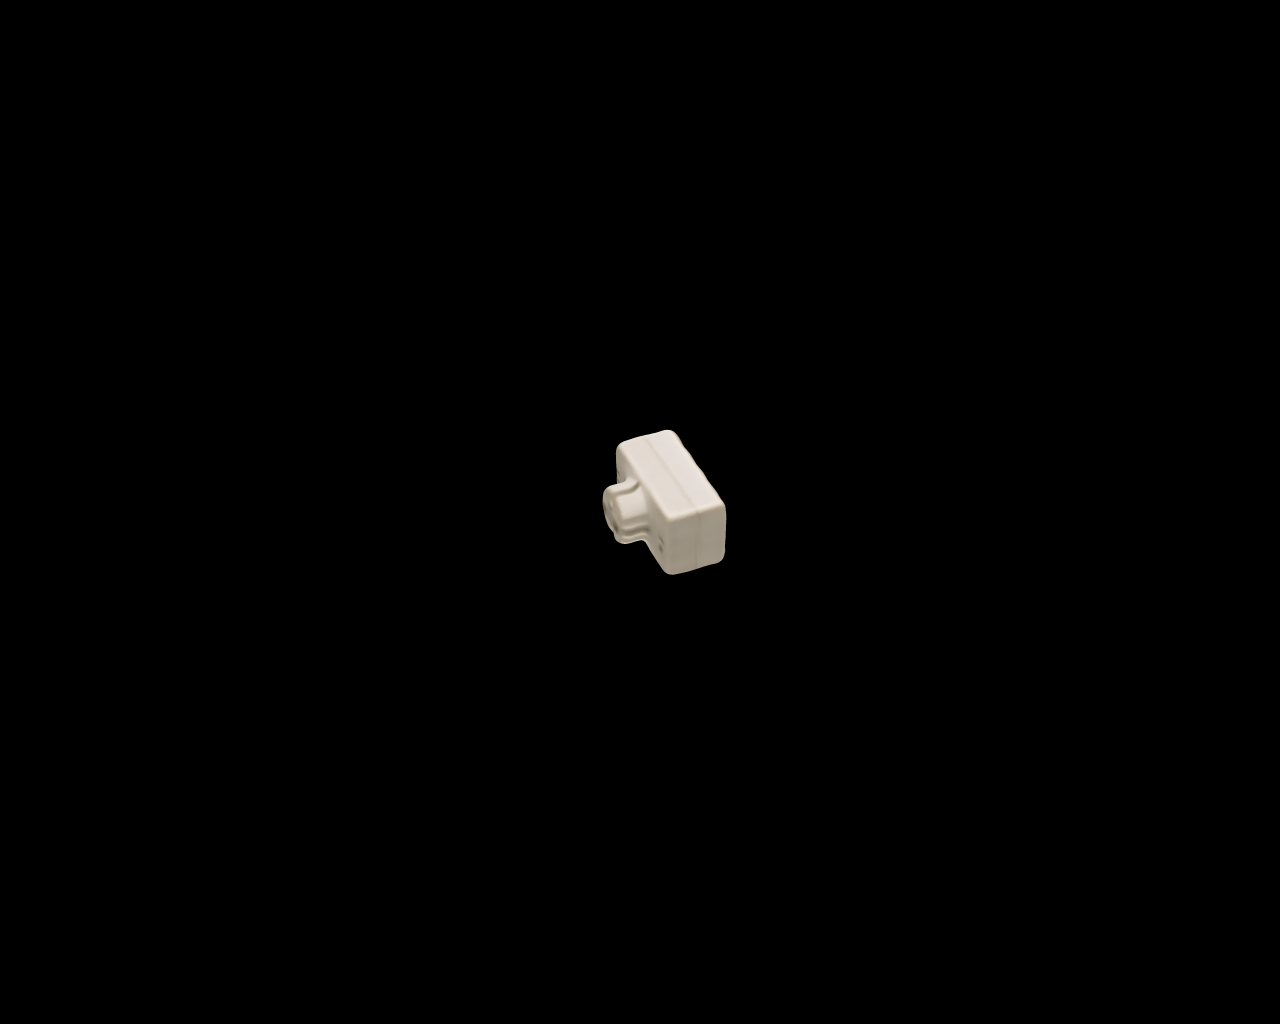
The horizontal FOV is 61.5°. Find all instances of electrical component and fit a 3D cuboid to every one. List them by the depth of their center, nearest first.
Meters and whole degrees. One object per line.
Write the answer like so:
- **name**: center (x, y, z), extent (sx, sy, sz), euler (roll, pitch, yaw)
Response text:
- **electrical component**: center (0.001, -0.003, 0.650), extent (0.076, 0.047, 0.083), euler (-14, 42, -16)
